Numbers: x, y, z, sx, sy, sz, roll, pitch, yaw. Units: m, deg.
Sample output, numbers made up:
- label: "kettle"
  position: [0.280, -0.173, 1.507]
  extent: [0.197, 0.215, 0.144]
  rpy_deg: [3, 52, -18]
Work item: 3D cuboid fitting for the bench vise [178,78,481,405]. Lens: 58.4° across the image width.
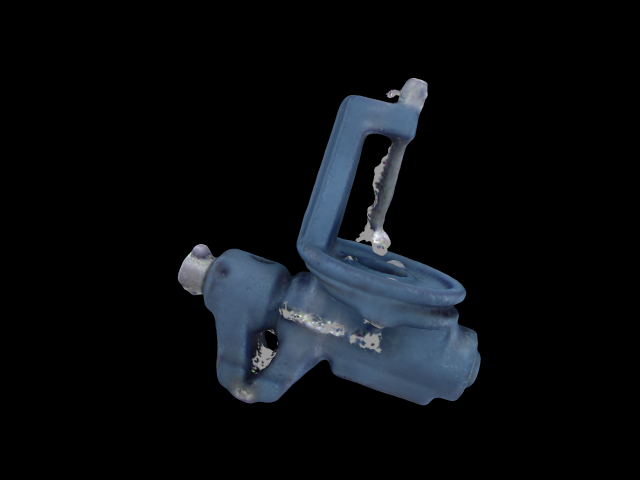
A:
- label: "bench vise"
  position: [0.005, 0.003, 0.388]
  extent: [0.207, 0.220, 0.121]
  rpy_deg: [-1, 7, -9]
